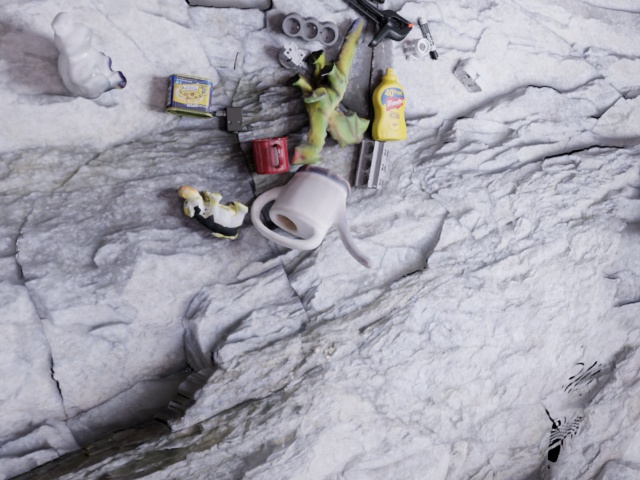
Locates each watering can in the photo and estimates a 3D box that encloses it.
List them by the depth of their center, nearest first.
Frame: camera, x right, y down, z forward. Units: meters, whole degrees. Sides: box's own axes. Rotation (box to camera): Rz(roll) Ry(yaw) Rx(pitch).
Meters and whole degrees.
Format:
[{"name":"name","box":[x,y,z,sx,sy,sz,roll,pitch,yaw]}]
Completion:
[{"name":"watering can","box":[0.004,-0.061,1.219,0.349,0.228,0.102,19,-28,22]}]

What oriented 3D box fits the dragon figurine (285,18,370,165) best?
[{"name":"dragon figurine","box":[0.048,-0.356,1.323,0.123,0.416,0.238,16,-29,46]}]

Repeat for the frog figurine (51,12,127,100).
[{"name":"frog figurine","box":[-0.482,-0.360,1.021,0.122,0.139,0.157,-24,-21,9]}]
